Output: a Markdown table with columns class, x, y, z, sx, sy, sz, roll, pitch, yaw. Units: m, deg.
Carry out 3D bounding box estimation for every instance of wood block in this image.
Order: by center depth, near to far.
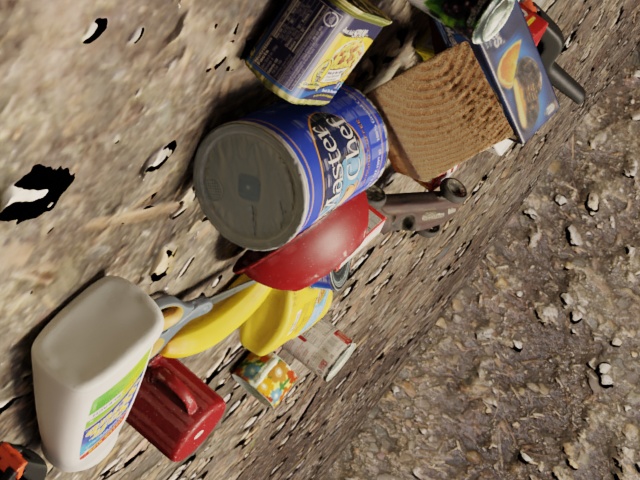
| class | x | y | z | sx | sy | sz | roll | pitch | yaw |
| --- | --- | --- | --- | --- | --- | --- | --- | --- | --- |
| wood block | 0.099 | -0.116 | 0.983 | 0.090 | 0.091 | 0.206 | -29 | -174 | 1 |

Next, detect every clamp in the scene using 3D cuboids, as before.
| class | x | y | z | sx | sy | sz | roll | pitch | yaw |
| --- | --- | --- | --- | --- | --- | --- | --- | --- | --- |
| clamp | -0.281 | 0.239 | 0.927 | 0.120 | 0.039 | 0.172 | -50 | 163 | -36 |
| clamp | 0.266 | -0.237 | 1.425 | 0.210 | 0.165 | 0.036 | 61 | 24 | -57 |

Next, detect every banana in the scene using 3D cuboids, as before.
| class | x | y | z | sx | sy | sz | roll | pitch | yaw |
| --- | --- | --- | --- | --- | --- | --- | --- | --- | --- |
| banana | -0.099 | 0.067 | 1.104 | 0.197 | 0.037 | 0.069 | -45 | 147 | -33 |

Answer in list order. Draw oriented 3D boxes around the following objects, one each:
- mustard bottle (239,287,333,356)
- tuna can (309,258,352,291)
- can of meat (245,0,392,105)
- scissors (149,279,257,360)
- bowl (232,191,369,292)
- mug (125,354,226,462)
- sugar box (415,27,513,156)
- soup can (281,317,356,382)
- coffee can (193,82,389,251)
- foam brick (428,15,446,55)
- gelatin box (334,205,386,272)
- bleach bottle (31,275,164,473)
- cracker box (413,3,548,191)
| class | x | y | z | sx | sy | sz | roll | pitch | yaw |
| --- | --- | --- | --- | --- | --- | --- | --- | --- | --- |
| mustard bottle | -0.030 | 0.078 | 1.309 | 0.096 | 0.058 | 0.191 | -66 | 164 | 15 |
| tuna can | 0.010 | 0.017 | 1.251 | 0.086 | 0.034 | 0.086 | 6 | 90 | -71 |
| can of meat | -0.002 | -0.149 | 0.796 | 0.084 | 0.057 | 0.102 | -54 | 166 | 17 |
| scissors | -0.128 | 0.078 | 1.021 | 0.096 | 0.016 | 0.201 | -54 | 160 | 20 |
| bowl | -0.007 | 0.001 | 1.047 | 0.162 | 0.055 | 0.162 | -37 | -172 | 6 |
| mug | -0.149 | 0.166 | 1.083 | 0.093 | 0.081 | 0.117 | -44 | 165 | -30 |
| sugar box | 0.180 | -0.182 | 1.167 | 0.093 | 0.048 | 0.176 | -50 | 131 | -8 |
| soup can | -0.011 | 0.132 | 1.423 | 0.068 | 0.102 | 0.068 | -49 | 167 | -16 |
| coffee can | -0.020 | -0.063 | 0.860 | 0.140 | 0.103 | 0.103 | -35 | 159 | -53 |
| foam brick | 0.147 | -0.206 | 1.064 | 0.052 | 0.051 | 0.078 | -27 | 121 | -25 |
| gelatin box | 0.019 | -0.016 | 1.190 | 0.089 | 0.073 | 0.030 | -42 | 164 | -37 |
| bleach bottle | -0.190 | 0.131 | 0.896 | 0.102 | 0.068 | 0.251 | -44 | 167 | -30 |
| cracker box | 0.186 | -0.178 | 1.333 | 0.164 | 0.072 | 0.214 | -45 | 166 | -25 |
